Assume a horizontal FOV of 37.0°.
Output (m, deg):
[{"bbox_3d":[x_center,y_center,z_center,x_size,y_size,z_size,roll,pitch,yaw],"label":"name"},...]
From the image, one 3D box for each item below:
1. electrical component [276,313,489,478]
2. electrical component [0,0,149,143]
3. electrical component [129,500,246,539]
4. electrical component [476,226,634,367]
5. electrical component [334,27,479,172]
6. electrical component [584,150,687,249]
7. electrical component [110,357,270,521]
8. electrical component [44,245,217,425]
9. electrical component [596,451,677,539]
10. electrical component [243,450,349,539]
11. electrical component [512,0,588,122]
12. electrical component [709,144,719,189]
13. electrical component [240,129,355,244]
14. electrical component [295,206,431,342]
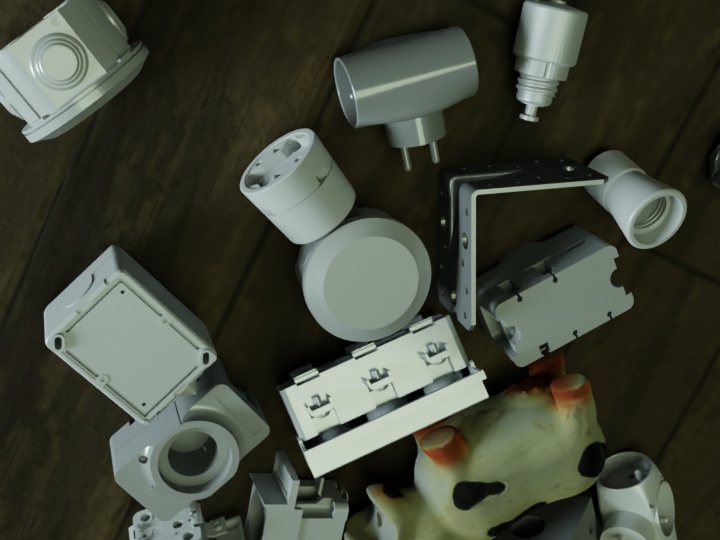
[{"bbox_3d":[0.012,0.077,0.696,0.121,0.079,0.063,-24,92,-8],"label":"electrical component"},{"bbox_3d":[-0.157,-0.109,0.571,0.080,0.080,0.051,-37,111,-1],"label":"electrical component"},{"bbox_3d":[-0.116,0.182,0.697,0.081,0.042,0.063,-19,130,-3],"label":"electrical component"},{"bbox_3d":[0.124,0.015,0.714,0.089,0.055,0.050,-28,114,-6],"label":"electrical component"},{"bbox_3d":[0.031,-0.099,0.651,0.077,0.043,0.079,-17,113,-11],"label":"electrical component"},{"bbox_3d":[0.175,-0.049,0.700,0.044,0.065,0.044,-14,129,-17],"label":"electrical component"},{"bbox_3d":[-0.107,0.107,0.676,0.089,0.055,0.050,-41,115,0],"label":"electrical component"},{"bbox_3d":[-0.133,0.041,0.642,0.062,0.061,0.096,-43,115,1],"label":"electrical component"},{"bbox_3d":[0.200,0.188,0.791,0.044,0.079,0.077,-7,119,32],"label":"electrical component"},{"bbox_3d":[-0.043,0.167,0.726,0.064,0.042,0.081,6,108,-20],"label":"electrical component"},{"bbox_3d":[0.114,-0.131,0.666,0.040,0.040,0.078,6,107,-19],"label":"electrical component"},{"bbox_3d":[0.275,-0.069,0.736,0.062,0.043,0.043,9,106,-21],"label":"electrical component"},{"bbox_3d":[-0.036,-0.049,0.643,0.055,0.055,0.047,-40,119,0],"label":"electrical component"},{"bbox_3d":[0.000,0.000,0.673,0.080,0.051,0.080,-6,111,-15],"label":"electrical component"}]
